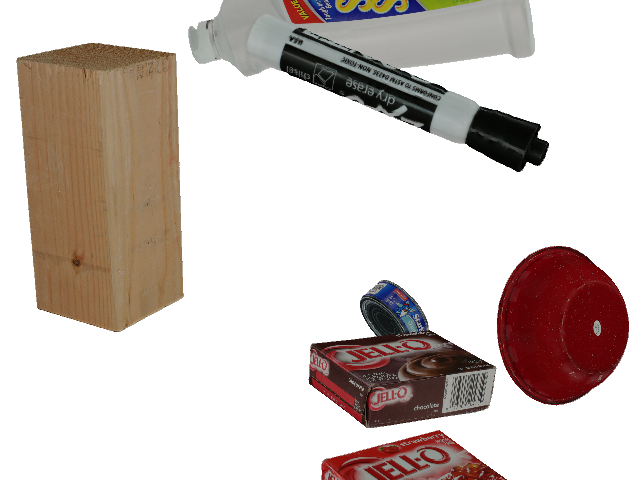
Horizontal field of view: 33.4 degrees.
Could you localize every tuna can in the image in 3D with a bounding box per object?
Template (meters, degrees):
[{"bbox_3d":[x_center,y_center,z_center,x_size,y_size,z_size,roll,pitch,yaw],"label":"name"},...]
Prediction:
[{"bbox_3d":[0.087,0.092,1.282,0.033,0.086,0.086,-38,17,-23],"label":"tuna can"}]

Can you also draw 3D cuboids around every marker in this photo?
[{"bbox_3d":[0.028,-0.056,0.403,0.121,0.020,0.020,25,7,15],"label":"marker"}]

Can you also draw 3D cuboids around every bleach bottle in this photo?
[{"bbox_3d":[0.025,-0.163,0.789,0.251,0.102,0.068,-10,-29,12],"label":"bleach bottle"}]

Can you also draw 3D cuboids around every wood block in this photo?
[{"bbox_3d":[-0.173,-0.045,0.851,0.091,0.206,0.090,13,23,28],"label":"wood block"}]

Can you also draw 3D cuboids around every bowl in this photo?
[{"bbox_3d":[0.254,0.086,1.061,0.161,0.162,0.055,0,-1,-31],"label":"bowl"}]

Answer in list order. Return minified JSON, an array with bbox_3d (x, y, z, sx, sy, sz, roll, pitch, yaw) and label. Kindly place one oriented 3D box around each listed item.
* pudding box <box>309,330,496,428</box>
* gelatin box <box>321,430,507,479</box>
[{"bbox_3d":[0.060,0.102,0.803,0.113,0.039,0.090,-2,16,-29],"label":"pudding box"},{"bbox_3d":[0.055,0.143,0.603,0.089,0.030,0.073,-6,22,-33],"label":"gelatin box"}]
